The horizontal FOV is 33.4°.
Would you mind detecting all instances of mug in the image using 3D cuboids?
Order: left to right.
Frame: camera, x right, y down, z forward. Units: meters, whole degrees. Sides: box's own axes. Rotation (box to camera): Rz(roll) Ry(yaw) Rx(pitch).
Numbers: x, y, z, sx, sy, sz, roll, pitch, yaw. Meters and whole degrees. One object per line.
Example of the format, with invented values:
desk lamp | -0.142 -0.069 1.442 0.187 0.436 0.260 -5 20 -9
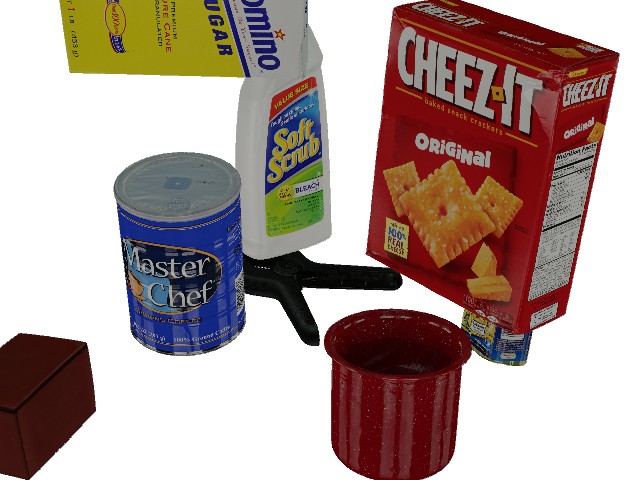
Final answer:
mug | 0.053 0.096 0.695 0.093 0.081 0.117 11 25 23

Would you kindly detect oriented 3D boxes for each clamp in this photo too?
clamp | -0.036 0.047 1.179 0.210 0.036 0.164 17 31 26

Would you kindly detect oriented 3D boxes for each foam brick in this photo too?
foam brick | -0.183 0.100 0.660 0.053 0.051 0.078 7 28 21

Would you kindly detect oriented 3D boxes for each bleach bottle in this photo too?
bleach bottle | -0.043 -0.111 1.040 0.102 0.251 0.068 -16 31 -22

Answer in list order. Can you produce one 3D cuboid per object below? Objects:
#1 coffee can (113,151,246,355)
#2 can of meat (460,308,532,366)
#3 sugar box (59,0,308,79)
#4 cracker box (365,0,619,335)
coffee can | -0.115 0.011 0.898 0.103 0.140 0.103 0 33 0
can of meat | 0.199 0.084 1.194 0.057 0.084 0.102 4 14 -18
sugar box | -0.097 -0.168 0.775 0.176 0.093 0.048 3 35 5
cracker box | 0.120 -0.058 0.808 0.071 0.214 0.164 -20 37 -38
